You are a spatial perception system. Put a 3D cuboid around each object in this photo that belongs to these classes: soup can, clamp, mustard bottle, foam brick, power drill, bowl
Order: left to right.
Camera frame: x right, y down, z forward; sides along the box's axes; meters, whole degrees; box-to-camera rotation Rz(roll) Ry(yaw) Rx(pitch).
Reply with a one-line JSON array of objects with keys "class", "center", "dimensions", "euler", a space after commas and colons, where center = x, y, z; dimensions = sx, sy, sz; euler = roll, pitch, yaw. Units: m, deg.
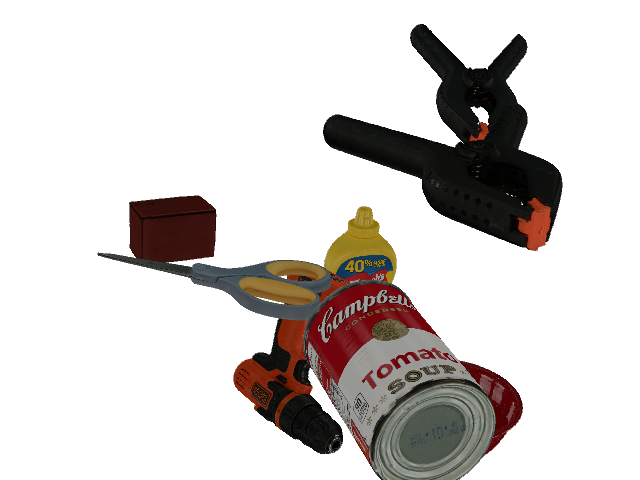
[{"class": "foam brick", "center": [-0.150, -0.012, 1.079], "dimensions": [0.078, 0.051, 0.053], "euler": [-7, 22, -22]}, {"class": "power drill", "center": [-0.014, 0.131, 1.230], "dimensions": [0.057, 0.188, 0.185], "euler": [15, 10, -45]}, {"class": "mustard bottle", "center": [0.052, 0.046, 1.404], "dimensions": [0.096, 0.192, 0.058], "euler": [-4, 25, -16]}, {"class": "soup can", "center": [0.038, 0.074, 0.556], "dimensions": [0.068, 0.068, 0.102], "euler": [0, 26, -22]}, {"class": "bowl", "center": [0.119, 0.180, 1.073], "dimensions": [0.162, 0.055, 0.162], "euler": [1, 24, -1]}, {"class": "clamp", "center": [0.096, -0.051, 0.745], "dimensions": [0.164, 0.036, 0.210], "euler": [-4, 27, -9]}, {"class": "clamp", "center": [0.142, -0.156, 1.052], "dimensions": [0.120, 0.171, 0.039], "euler": [7, -44, 5]}]

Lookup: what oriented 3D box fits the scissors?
[{"class": "scissors", "center": [-0.078, 0.024, 0.879], "dimensions": [0.202, 0.016, 0.096], "euler": [17, 26, 30]}]
